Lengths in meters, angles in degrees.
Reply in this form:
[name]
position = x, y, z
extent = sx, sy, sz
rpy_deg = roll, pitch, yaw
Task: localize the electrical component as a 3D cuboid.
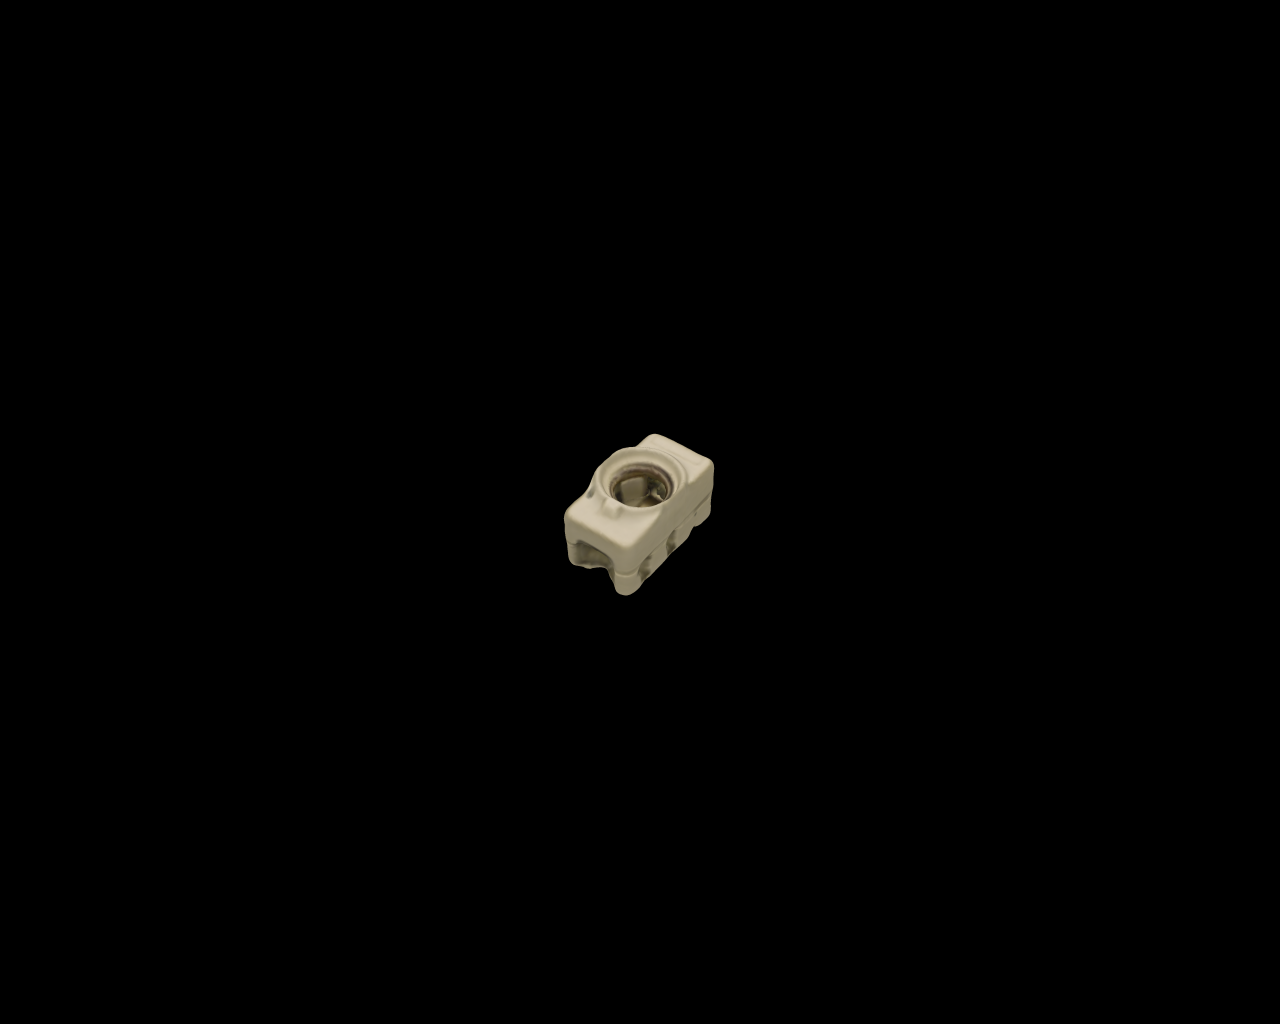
[electrical component]
position = 0.001, -0.003, 0.650
extent = 0.050, 0.055, 0.090
rpy_deg = 30, 54, 24
